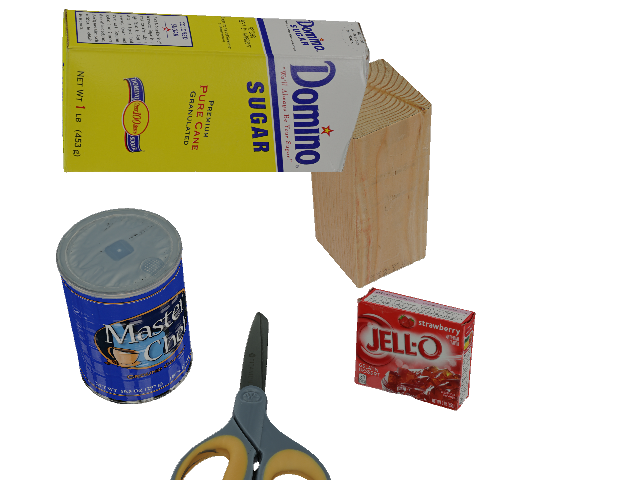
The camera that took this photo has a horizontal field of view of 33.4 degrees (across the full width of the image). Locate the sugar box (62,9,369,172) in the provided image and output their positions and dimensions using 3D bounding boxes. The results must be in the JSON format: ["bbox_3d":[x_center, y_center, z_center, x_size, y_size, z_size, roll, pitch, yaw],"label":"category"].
[{"bbox_3d":[-0.064,-0.086,0.639,0.176,0.048,0.093,0,-44,-13],"label":"sugar box"}]

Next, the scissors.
[{"bbox_3d":[-0.024,0.104,0.621,0.096,0.016,0.201,12,31,12],"label":"scissors"}]

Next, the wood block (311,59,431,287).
[{"bbox_3d":[0.049,-0.064,1.071,0.090,0.206,0.091,-24,50,-19],"label":"wood block"}]

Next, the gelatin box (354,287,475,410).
[{"bbox_3d":[0.071,0.082,0.816,0.089,0.073,0.030,12,24,25],"label":"gelatin box"}]

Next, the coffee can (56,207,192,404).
[{"bbox_3d":[-0.166,0.057,0.921,0.103,0.140,0.103,1,43,-1],"label":"coffee can"}]
